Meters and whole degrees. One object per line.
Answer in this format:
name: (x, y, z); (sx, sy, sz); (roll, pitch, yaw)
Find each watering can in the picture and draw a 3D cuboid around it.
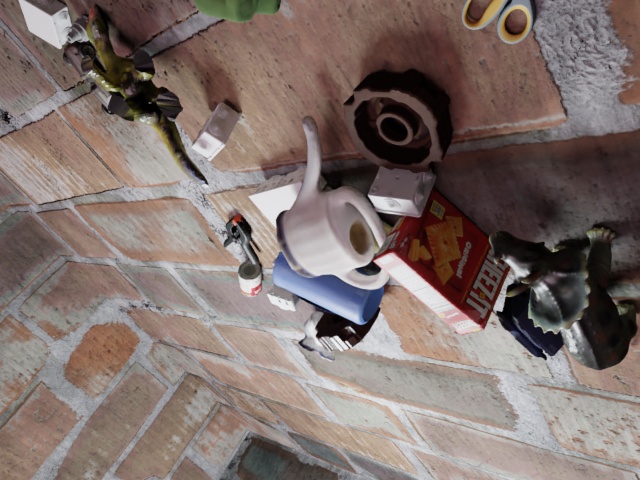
watering can: (0.003, -0.049, 0.972); (0.222, 0.106, 0.345); (-19, 105, 41)

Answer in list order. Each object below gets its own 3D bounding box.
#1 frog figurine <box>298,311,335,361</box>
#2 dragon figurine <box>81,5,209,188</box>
frog figurine: (0.030, 0.252, 1.480); (0.138, 0.124, 0.157); (37, 113, 13)
dragon figurine: (-0.360, -0.288, 1.067); (0.405, 0.122, 0.245); (60, 175, -19)
